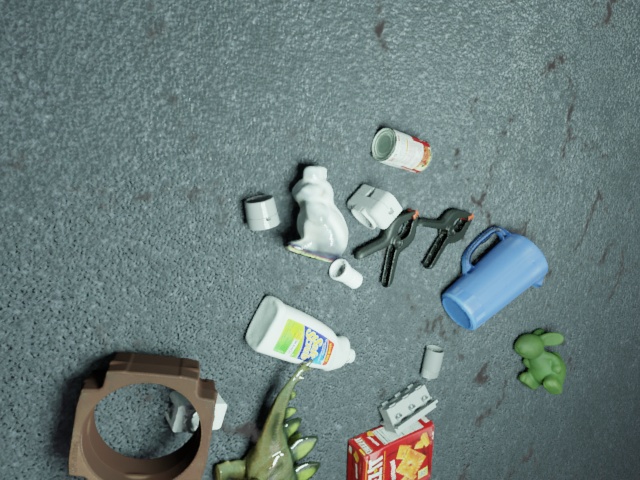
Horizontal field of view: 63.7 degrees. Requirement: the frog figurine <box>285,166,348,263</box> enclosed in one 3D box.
[{"bbox_3d":[0.003,-0.046,0.907,0.136,0.123,0.160,29,77,-70],"label":"frog figurine"}]
